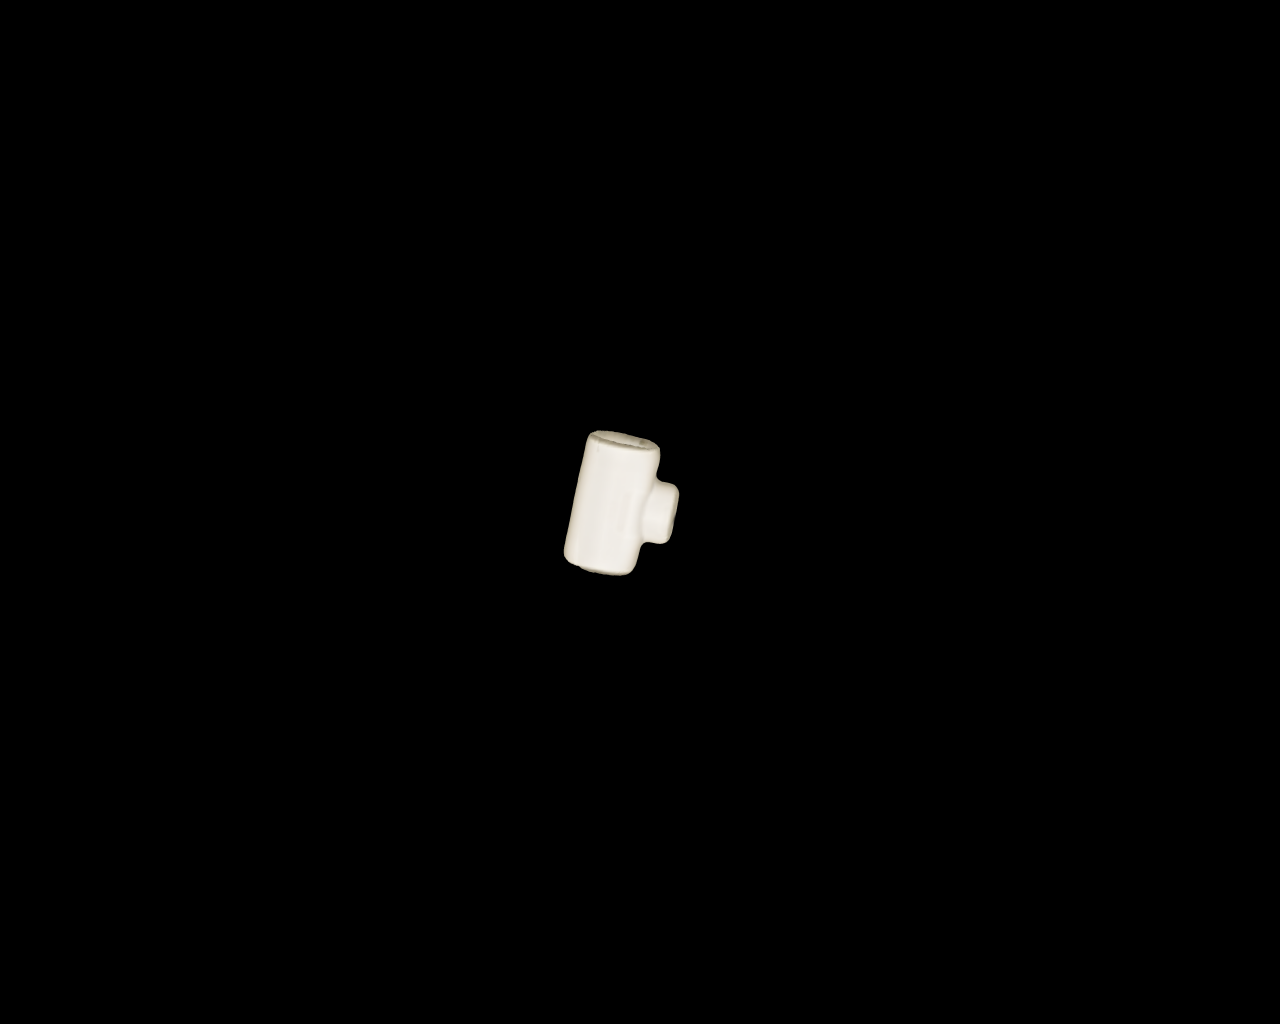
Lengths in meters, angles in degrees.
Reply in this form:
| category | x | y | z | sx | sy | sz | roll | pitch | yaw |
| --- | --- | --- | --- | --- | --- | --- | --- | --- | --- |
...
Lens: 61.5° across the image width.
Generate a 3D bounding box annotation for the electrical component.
| category | x | y | z | sx | sy | sz | roll | pitch | yaw |
| --- | --- | --- | --- | --- | --- | --- | --- | --- | --- |
| electrical component | 0.001 | -0.003 | 0.650 | 0.079 | 0.077 | 0.043 | 11 | 11 | -2 |
